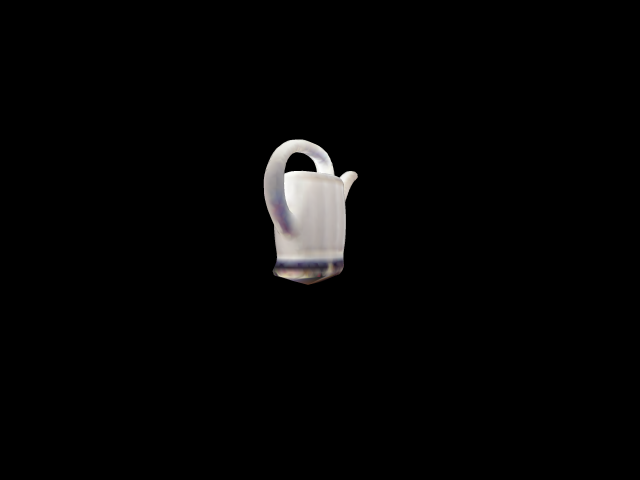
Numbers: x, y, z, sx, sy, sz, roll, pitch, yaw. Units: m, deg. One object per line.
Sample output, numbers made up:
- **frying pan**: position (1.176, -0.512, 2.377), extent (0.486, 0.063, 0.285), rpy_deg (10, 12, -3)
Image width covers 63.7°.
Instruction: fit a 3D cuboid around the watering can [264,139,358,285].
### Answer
- **watering can**: position (0.003, -0.043, 0.850), extent (0.104, 0.225, 0.347), rpy_deg (-1, -2, 24)
